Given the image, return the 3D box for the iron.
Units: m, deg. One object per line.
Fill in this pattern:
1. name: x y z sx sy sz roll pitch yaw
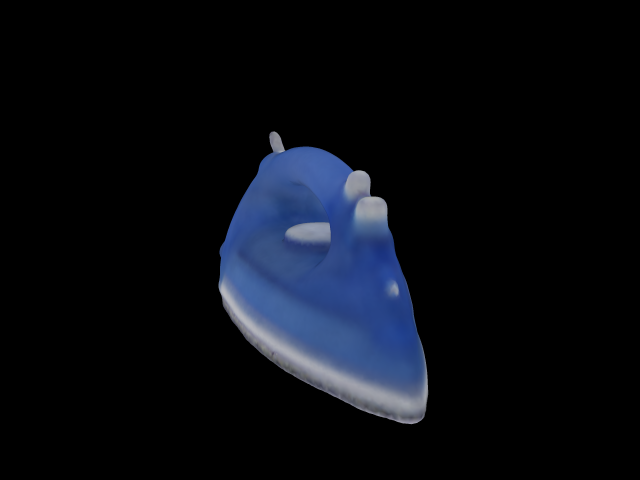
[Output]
1. iron: 0.004 0.001 0.400 0.119 0.141 0.257 -6 15 -23
